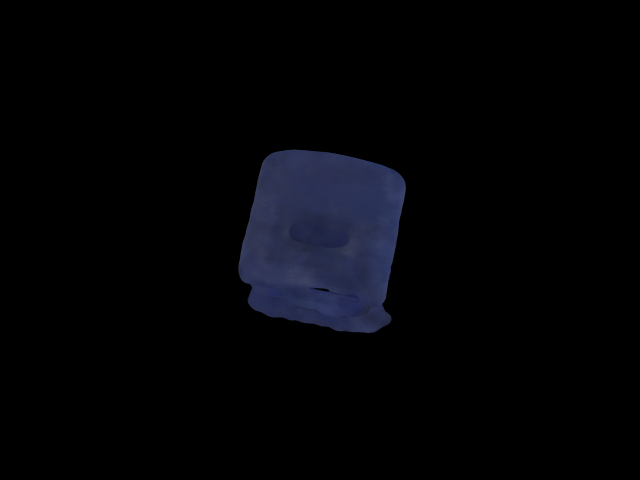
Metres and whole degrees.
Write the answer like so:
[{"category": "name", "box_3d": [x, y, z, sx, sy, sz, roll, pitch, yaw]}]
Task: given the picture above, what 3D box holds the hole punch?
[{"category": "hole punch", "box_3d": [0.004, 0.001, 0.400, 0.108, 0.091, 0.101, 9, 54, 7]}]
